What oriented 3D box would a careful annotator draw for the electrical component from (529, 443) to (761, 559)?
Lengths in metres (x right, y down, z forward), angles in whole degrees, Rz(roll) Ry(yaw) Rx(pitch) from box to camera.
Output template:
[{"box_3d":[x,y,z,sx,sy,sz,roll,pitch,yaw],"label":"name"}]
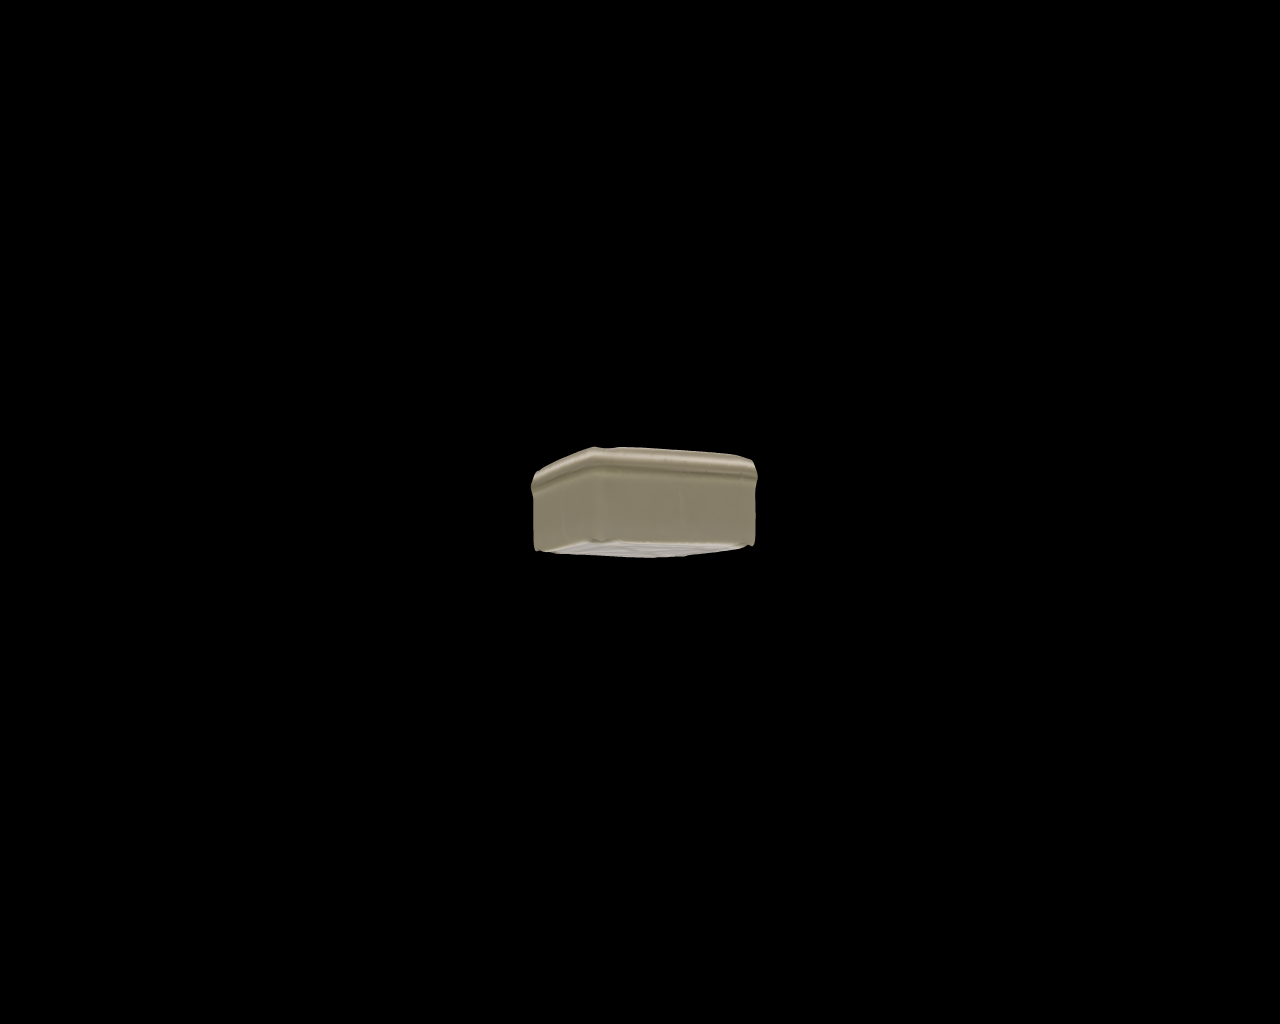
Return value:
[{"box_3d":[0.001,-0.003,0.650,0.109,0.056,0.108,3,-7,-26],"label":"electrical component"}]
